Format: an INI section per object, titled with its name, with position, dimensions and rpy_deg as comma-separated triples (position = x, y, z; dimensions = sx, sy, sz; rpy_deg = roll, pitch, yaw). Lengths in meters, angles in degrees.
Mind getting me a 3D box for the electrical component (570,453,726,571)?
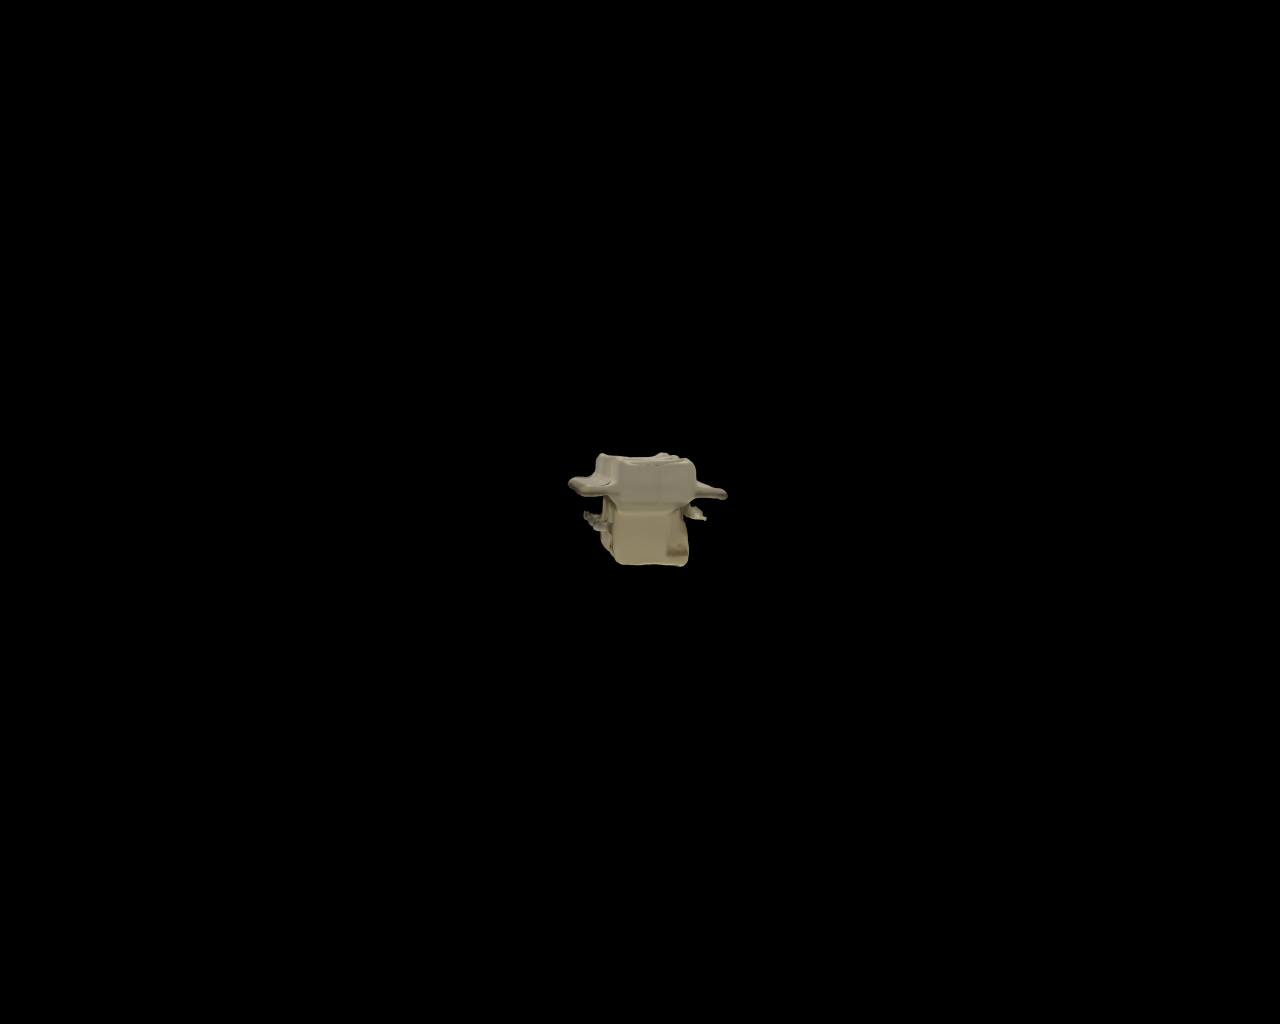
[electrical component]
position = 0.001, -0.003, 0.650
dimensions = 0.079, 0.063, 0.121
rpy_deg = -1, 5, -7
